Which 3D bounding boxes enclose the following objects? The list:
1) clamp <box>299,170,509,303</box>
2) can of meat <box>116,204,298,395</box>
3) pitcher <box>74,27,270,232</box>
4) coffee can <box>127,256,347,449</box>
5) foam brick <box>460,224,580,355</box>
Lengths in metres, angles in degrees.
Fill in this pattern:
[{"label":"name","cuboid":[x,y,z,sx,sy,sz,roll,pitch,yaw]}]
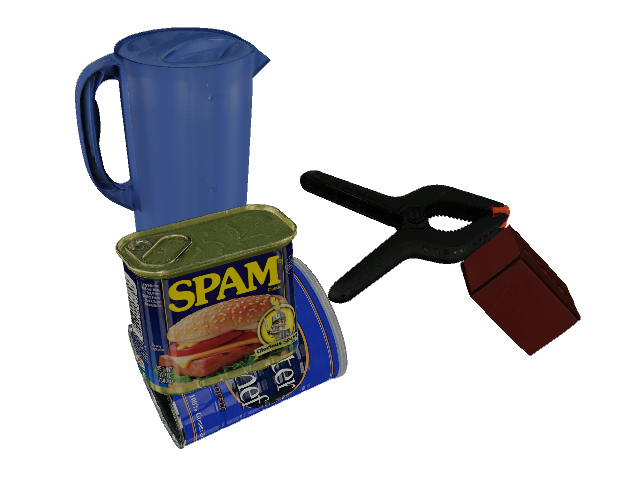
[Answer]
[{"label":"clamp","cuboid":[0.088,-0.006,1.064,0.210,0.164,0.036,0,-40,-6]},{"label":"can of meat","cuboid":[-0.063,0.035,0.629,0.102,0.084,0.058,-15,29,-23]},{"label":"pitcher","cuboid":[-0.140,-0.080,1.051,0.149,0.243,0.144,11,28,19]},{"label":"coffee can","cuboid":[-0.064,0.085,0.827,0.140,0.103,0.103,-23,7,-17]},{"label":"foam brick","cuboid":[0.154,0.039,0.825,0.051,0.078,0.053,-39,23,17]}]
